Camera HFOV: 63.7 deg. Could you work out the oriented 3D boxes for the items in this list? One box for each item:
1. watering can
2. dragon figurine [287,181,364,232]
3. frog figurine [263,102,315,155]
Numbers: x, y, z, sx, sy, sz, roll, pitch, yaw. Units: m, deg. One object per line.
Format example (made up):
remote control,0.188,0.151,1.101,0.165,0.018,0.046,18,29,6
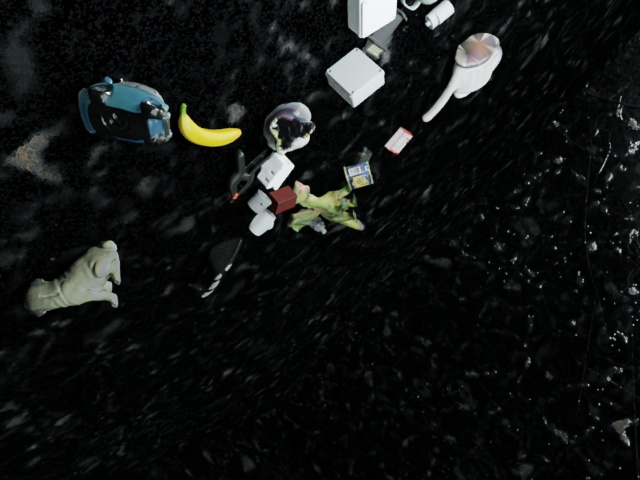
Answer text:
watering can,0.477,-0.543,1.706,0.349,0.105,0.220,-39,156,-7
dragon figurine,0.005,-0.088,1.746,0.242,0.125,0.403,-14,152,9
frog figurine,-0.077,-0.287,1.311,0.136,0.122,0.162,-58,-170,15
